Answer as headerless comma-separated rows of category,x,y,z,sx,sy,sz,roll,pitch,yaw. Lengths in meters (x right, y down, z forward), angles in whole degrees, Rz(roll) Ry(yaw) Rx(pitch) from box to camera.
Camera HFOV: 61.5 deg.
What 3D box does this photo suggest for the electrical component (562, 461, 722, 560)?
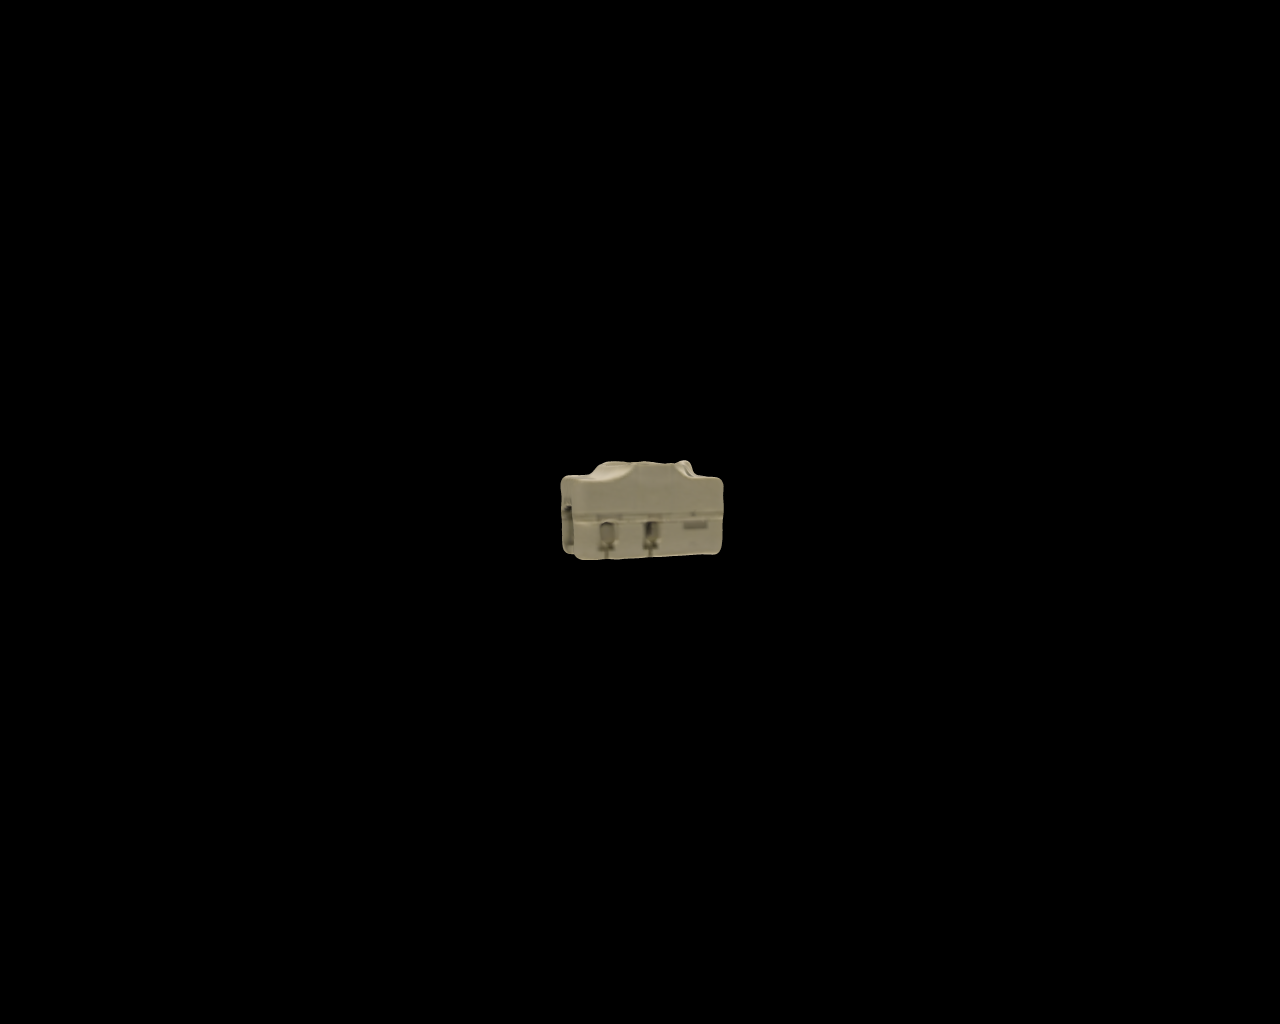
electrical component,0.001,-0.003,0.650,0.089,0.055,0.050,-1,4,-15
